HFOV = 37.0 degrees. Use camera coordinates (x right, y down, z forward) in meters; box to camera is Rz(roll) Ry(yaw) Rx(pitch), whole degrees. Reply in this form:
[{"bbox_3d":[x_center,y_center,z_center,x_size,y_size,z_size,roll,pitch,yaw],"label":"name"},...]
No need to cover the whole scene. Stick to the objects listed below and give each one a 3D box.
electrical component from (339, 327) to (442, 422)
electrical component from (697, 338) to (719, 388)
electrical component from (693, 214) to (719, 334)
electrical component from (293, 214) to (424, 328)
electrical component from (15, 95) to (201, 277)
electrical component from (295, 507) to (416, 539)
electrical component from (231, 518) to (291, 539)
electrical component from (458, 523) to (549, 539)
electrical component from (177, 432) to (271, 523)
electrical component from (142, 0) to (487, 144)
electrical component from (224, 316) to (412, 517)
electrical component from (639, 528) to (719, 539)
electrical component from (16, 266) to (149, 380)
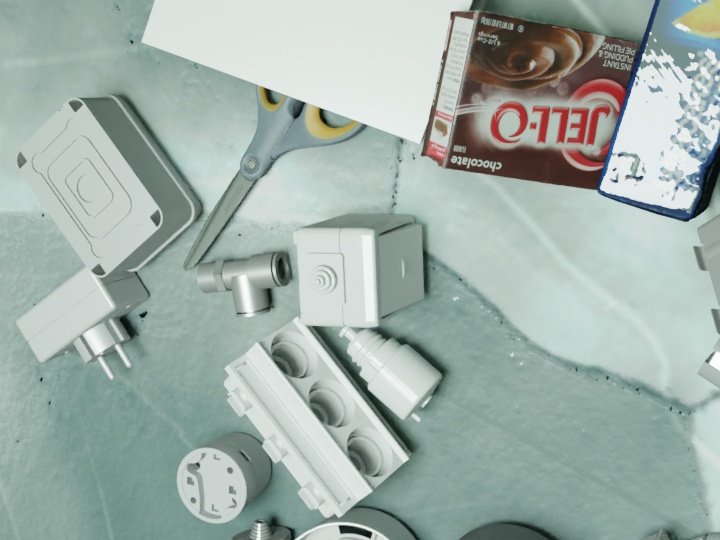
[{"bbox_3d":[0.019,0.065,0.719,0.078,0.040,0.040,41,111,10],"label":"electrical component"},{"bbox_3d":[0.230,0.060,0.637,0.046,0.040,0.040,33,109,20],"label":"electrical component"},{"bbox_3d":[0.233,0.018,0.589,0.063,0.079,0.121,-41,49,48],"label":"electrical component"},{"bbox_3d":[0.000,0.000,0.684,0.061,0.096,0.061,1,100,21],"label":"electrical component"},{"bbox_3d":[-0.177,-0.060,0.765,0.078,0.057,0.113,-38,84,22],"label":"electrical component"},{"bbox_3d":[-0.005,0.216,0.741,0.099,0.064,0.099,4,101,21],"label":"electrical component"},{"bbox_3d":[-0.071,0.220,0.779,0.043,0.043,0.081,3,100,21],"label":"electrical component"},{"bbox_3d":[0.095,0.219,0.704,0.108,0.060,0.108,4,100,21],"label":"electrical component"},{"bbox_3d":[-0.096,0.147,0.774,0.055,0.047,0.055,4,100,21],"label":"electrical component"},{"bbox_3d":[-0.026,-0.158,0.672,0.186,0.060,0.105,21,98,10],"label":"electrical component"},{"bbox_3d":[-0.033,0.102,0.732,0.121,0.079,0.063,52,134,6],"label":"electrical component"},{"bbox_3d":[0.210,0.194,0.657,0.057,0.058,0.078,-30,87,26],"label":"electrical component"},{"bbox_3d":[-0.196,0.044,0.795,0.083,0.047,0.075,-34,86,23],"label":"electrical component"}]
